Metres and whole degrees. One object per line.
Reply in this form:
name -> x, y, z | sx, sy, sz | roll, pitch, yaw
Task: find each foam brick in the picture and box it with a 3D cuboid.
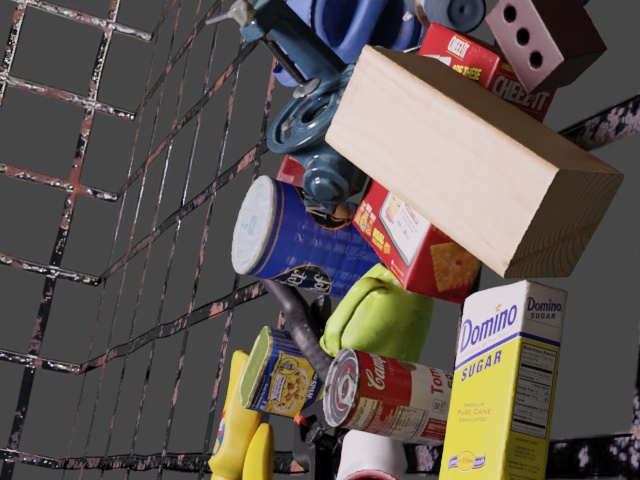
foam brick -> 0.178, -0.164, 0.845 | 0.078, 0.051, 0.053 | 64, 147, 15

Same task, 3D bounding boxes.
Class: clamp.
clamp -> 0.003, 0.217, 1.104 | 0.120, 0.039, 0.172 | -58, 13, -14
clamp -> -0.015, 0.086, 1.137 | 0.036, 0.164, 0.210 | -41, 37, 11

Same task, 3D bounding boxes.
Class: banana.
banana -> -0.060, 0.295, 1.249 | 0.069, 0.037, 0.198 | -41, 30, 6

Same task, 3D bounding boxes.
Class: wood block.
wood block -> 0.111, -0.063, 0.815 | 0.206, 0.090, 0.090 | 41, 117, 38

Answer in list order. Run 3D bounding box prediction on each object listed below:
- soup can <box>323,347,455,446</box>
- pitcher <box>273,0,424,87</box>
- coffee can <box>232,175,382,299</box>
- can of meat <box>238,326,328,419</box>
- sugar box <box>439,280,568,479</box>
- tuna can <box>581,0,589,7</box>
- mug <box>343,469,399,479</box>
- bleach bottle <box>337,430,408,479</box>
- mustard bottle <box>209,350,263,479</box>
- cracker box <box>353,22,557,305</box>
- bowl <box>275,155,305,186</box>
soup can -> 0.062, 0.136, 0.917 | 0.069, 0.102, 0.068 | -166, 90, -71
pitcher -> 0.015, -0.251, 1.279 | 0.243, 0.149, 0.145 | -153, 67, -74
coffee can -> -0.007, 0.001, 1.097 | 0.103, 0.140, 0.103 | -165, 90, -69
can of meat -> -0.037, 0.152, 1.209 | 0.057, 0.083, 0.102 | -114, 42, -61
sugar box -> 0.136, 0.124, 0.808 | 0.093, 0.048, 0.176 | 153, 127, -65
tuna can -> 0.205, -0.232, 0.892 | 0.086, 0.033, 0.086 | -165, 90, -71
mug -> 0.053, 0.245, 0.849 | 0.093, 0.081, 0.117 | 33, 95, 42
bleach bottle -> 0.036, 0.270, 0.956 | 0.103, 0.068, 0.250 | 137, 145, -55
mustard bottle -> -0.102, 0.239, 1.358 | 0.096, 0.058, 0.191 | 154, 128, -85
cracker box -> 0.117, -0.073, 0.967 | 0.164, 0.072, 0.214 | -124, 52, -64
bowl -> -0.014, -0.051, 1.332 | 0.162, 0.055, 0.162 | -166, 90, -71
